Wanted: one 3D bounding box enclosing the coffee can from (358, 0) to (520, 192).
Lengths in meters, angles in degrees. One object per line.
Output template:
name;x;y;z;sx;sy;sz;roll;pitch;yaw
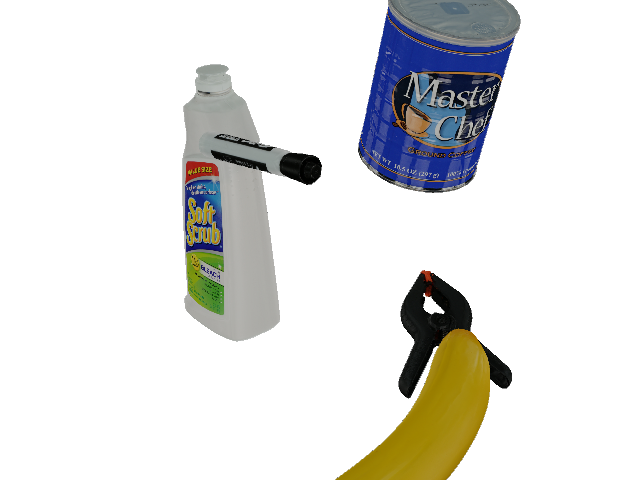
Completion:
coffee can;0.092;-0.124;0.857;0.102;0.140;0.103;7;38;-5

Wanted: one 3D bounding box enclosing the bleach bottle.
bleach bottle;-0.090;-0.037;0.971;0.068;0.251;0.103;-22;32;-32

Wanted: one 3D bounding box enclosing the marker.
marker;-0.041;-0.056;0.708;0.020;0.020;0.121;0;12;-40

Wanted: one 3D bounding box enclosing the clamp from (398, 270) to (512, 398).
clamp;0.142;0.103;1.168;0.120;0.171;0.039;5;-44;-5

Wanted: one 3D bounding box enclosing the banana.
banana;0.044;0.105;0.565;0.070;0.037;0.197;19;40;37
